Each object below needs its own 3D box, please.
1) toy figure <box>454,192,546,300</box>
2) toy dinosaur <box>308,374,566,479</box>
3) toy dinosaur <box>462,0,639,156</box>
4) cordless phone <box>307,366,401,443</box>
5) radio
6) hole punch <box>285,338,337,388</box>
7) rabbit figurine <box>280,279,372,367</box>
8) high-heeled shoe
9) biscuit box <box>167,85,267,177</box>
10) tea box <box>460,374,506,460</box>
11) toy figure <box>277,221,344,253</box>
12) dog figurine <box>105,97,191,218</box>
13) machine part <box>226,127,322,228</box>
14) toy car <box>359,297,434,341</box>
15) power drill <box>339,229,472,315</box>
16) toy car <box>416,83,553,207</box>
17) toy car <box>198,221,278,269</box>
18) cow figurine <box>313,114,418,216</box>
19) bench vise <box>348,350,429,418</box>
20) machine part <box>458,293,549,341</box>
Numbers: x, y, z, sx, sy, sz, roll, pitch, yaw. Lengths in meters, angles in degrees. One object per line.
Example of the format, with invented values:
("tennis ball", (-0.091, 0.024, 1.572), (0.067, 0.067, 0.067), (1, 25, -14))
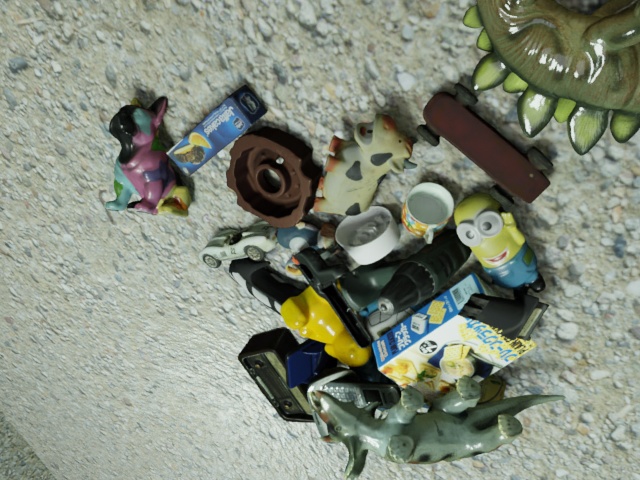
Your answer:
("toy figure", (0.268, 0.009, 0.812), (0.082, 0.089, 0.180), (-41, 111, 9))
("toy dinosaur", (0.184, 0.310, 0.878), (0.405, 0.131, 0.192), (3, 149, -13))
("toy dinosaur", (0.308, -0.209, 0.620), (0.472, 0.105, 0.198), (38, 141, 12))
("cordless phone", (0.077, 0.307, 0.990), (0.184, 0.089, 0.146), (-5, 111, 33))
("radio", (-0.080, 0.316, 1.236), (0.131, 0.073, 0.229), (-15, 113, 37))
("hole punch", (-0.002, 0.266, 1.118), (0.092, 0.116, 0.142), (27, 133, 39))
("rabbit figurine", (0.027, 0.168, 0.986), (0.173, 0.122, 0.162), (44, 167, 29))
("high-heeled shoe", (-0.085, 0.126, 1.105), (0.145, 0.086, 0.248), (-21, 111, 49))
("biscuit box", (-0.182, -0.186, 0.935), (0.203, 0.063, 0.059), (-28, 107, 40))
("tea box", (0.282, 0.332, 1.028), (0.068, 0.098, 0.169), (28, 130, 8))
("toy figure", (-0.001, -0.003, 0.973), (0.155, 0.058, 0.064), (4, 163, 25))
("dog figurine", (-0.318, -0.156, 1.016), (0.109, 0.191, 0.219), (8, 92, 28))
("machine part", (-0.081, -0.109, 0.939), (0.180, 0.056, 0.179), (15, 128, 20))
("toy car", (0.140, 0.149, 0.972), (0.109, 0.103, 0.162), (48, 134, -11))
("power drill", (0.118, 0.059, 0.851), (0.086, 0.232, 0.207), (59, 146, 0))
("toy car", (0.230, -0.130, 0.749), (0.202, 0.053, 0.089), (38, 112, -2))
("toy car", (-0.160, 0.007, 1.056), (0.202, 0.073, 0.056), (-10, 120, 34))
("cow figurine", (0.070, -0.110, 0.826), (0.127, 0.085, 0.194), (13, 141, -7))
("bench vise", (0.157, 0.296, 1.061), (0.241, 0.129, 0.223), (5, 128, 32))
("machine part", (0.273, 0.109, 0.794), (0.139, 0.039, 0.084), (13, 115, -24))
